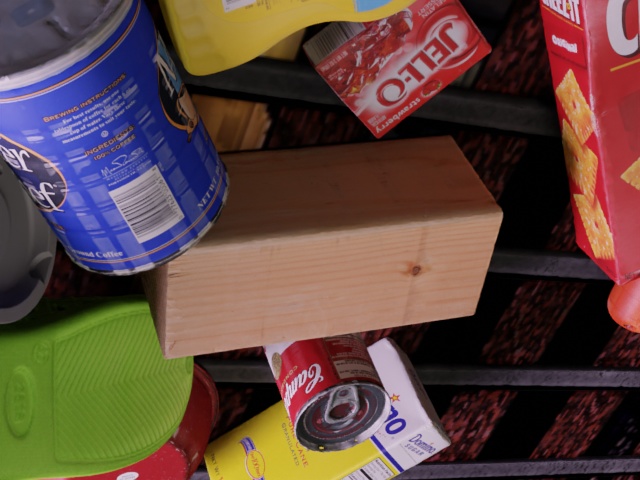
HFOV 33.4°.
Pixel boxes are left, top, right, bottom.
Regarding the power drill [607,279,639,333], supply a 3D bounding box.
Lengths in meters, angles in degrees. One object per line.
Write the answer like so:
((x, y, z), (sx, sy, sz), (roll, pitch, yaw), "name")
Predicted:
((0.332, -0.005, 0.833), (0.187, 0.057, 0.185), (5, 126, -24), "power drill")

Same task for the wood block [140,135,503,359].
((-0.004, 0.001, 0.670), (0.205, 0.090, 0.091), (-6, 131, -18), "wood block")

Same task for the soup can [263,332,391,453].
((0.001, 0.086, 0.739), (0.068, 0.102, 0.068), (-12, 134, -13), "soup can")

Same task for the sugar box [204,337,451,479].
((0.002, 0.156, 0.811), (0.176, 0.093, 0.048), (-34, 135, 8), "sugar box")

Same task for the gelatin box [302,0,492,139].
((0.047, -0.113, 0.629), (0.089, 0.030, 0.073), (-36, 134, 12), "gelatin box")

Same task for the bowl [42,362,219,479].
((-0.145, 0.153, 0.773), (0.162, 0.055, 0.162), (-12, 134, -13), "bowl")

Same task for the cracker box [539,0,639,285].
((0.234, -0.096, 0.666), (0.164, 0.072, 0.213), (-20, 122, -6), "cracker box")

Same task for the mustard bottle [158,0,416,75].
((0.007, -0.158, 0.549), (0.191, 0.058, 0.096), (-19, 114, -7), "mustard bottle")

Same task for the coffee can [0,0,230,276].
((-0.118, -0.064, 0.552), (0.103, 0.103, 0.140), (-24, 135, -1), "coffee can")
